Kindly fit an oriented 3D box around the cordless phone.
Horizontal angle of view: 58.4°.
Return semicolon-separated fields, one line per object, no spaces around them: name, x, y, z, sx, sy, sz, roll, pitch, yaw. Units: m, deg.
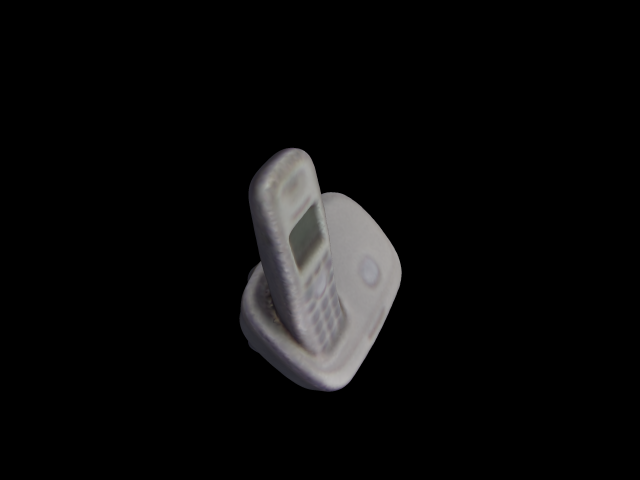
cordless phone;0.004;0.001;0.400;0.094;0.185;0.148;17;48;17
